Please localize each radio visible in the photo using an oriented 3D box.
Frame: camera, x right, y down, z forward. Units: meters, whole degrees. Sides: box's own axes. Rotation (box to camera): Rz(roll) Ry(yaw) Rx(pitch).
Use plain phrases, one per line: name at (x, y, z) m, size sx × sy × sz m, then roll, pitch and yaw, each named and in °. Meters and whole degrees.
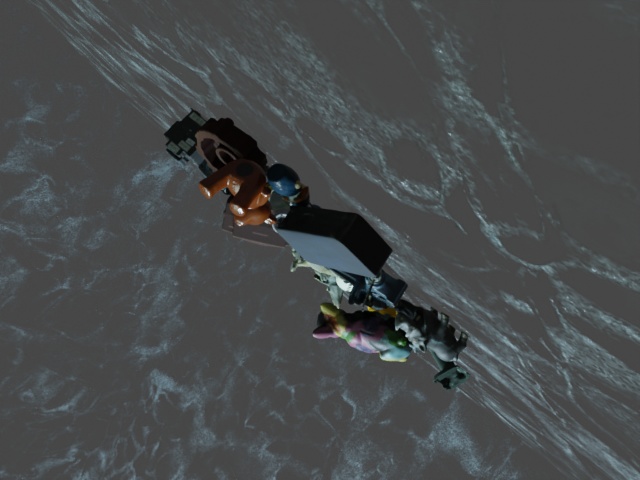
radio at (0.022, -0.001, 1.094) m, size 0.230 × 0.073 × 0.131 m, roll 9°, pitch 149°, yaw 51°

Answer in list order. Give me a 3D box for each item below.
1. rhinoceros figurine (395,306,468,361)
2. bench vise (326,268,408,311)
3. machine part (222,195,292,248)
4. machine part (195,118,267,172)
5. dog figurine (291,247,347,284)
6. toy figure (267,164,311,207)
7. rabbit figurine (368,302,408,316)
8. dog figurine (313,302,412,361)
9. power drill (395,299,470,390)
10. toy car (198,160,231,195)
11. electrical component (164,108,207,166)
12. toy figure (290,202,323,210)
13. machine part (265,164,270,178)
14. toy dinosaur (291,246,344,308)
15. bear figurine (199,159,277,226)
rhinoceros figurine at (0.253, 0.214, 1.242) m, size 0.190 × 0.112 × 0.073 m, roll 35°, pitch 179°, yaw -24°
bench vise at (0.093, 0.096, 1.329) m, size 0.241 × 0.129 × 0.223 m, roll 29°, pitch 175°, yaw 19°
machine part at (-0.144, -0.054, 1.386) m, size 0.201 × 0.087 × 0.201 m, roll 13°, pitch -162°, yaw -5°
machine part at (-0.196, -0.191, 1.195) m, size 0.179 × 0.056 × 0.179 m, roll 29°, pitch 155°, yaw 15°
dog figurine at (0.026, 0.027, 1.509) m, size 0.190 × 0.172 × 0.121 m, roll 11°, pitch 166°, yaw -15°
toy figure at (-0.058, -0.107, 1.128) m, size 0.064 × 0.058 × 0.154 m, roll 44°, pitch -179°, yaw 30°
rabbit figurine at (0.183, 0.179, 1.573) m, size 0.173 × 0.122 × 0.162 m, roll 55°, pitch -176°, yaw 2°
dog figurine at (0.095, 0.219, 1.306) m, size 0.219 × 0.108 × 0.192 m, roll 16°, pitch 178°, yaw -26°
power drill at (0.284, 0.269, 1.370) m, size 0.231 × 0.086 × 0.207 m, roll 40°, pitch -167°, yaw -41°
toy car at (-0.222, -0.183, 1.371) m, size 0.109 × 0.103 × 0.161 m, roll 46°, pitch -158°, yaw 14°
electrical component at (-0.337, -0.261, 1.402) m, size 0.115 × 0.134 × 0.058 m, roll 41°, pitch 174°, yaw 23°
toy figure at (0.000, -0.023, 1.265) m, size 0.082 × 0.089 × 0.180 m, roll -89°, pitch -24°, yaw -45°
machine part at (-0.166, -0.192, 1.291) m, size 0.139 × 0.039 × 0.084 m, roll 37°, pitch -179°, yaw 19°
toy dinosaur at (-0.024, 0.037, 1.734) m, size 0.404 × 0.131 × 0.192 m, roll 49°, pitch 172°, yaw -10°
bear figurine at (-0.166, -0.079, 1.146) m, size 0.120 × 0.132 × 0.195 m, roll 32°, pitch 151°, yaw 15°
